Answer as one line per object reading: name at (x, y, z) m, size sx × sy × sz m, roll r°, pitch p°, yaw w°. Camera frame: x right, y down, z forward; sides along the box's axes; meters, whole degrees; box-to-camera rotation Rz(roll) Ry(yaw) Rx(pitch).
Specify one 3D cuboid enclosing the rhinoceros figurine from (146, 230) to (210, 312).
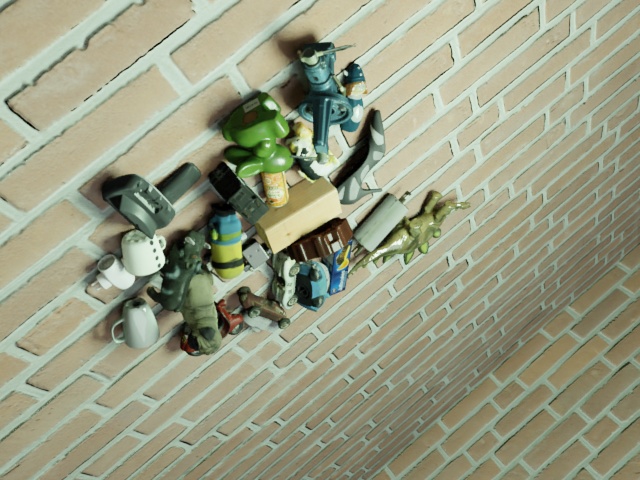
rhinoceros figurine at (-0.319, 0.068, 1.225) m, size 0.073 × 0.112 × 0.190 m, roll 27°, pitch 81°, yaw -52°

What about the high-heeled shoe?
high-heeled shoe at (0.093, -0.209, 1.385) m, size 0.145 × 0.086 × 0.248 m, roll -3°, pitch 114°, yaw -1°

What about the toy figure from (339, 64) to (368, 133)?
toy figure at (0.079, -0.330, 1.253) m, size 0.064 × 0.058 × 0.154 m, roll -43°, pitch 150°, yaw -48°

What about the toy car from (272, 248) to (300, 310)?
toy car at (-0.098, 0.110, 1.483) m, size 0.056 × 0.074 × 0.201 m, roll -20°, pitch 136°, yaw -29°

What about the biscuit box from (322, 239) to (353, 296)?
biscuit box at (0.045, 0.069, 1.578) m, size 0.063 × 0.059 × 0.202 m, roll -19°, pitch 135°, yaw -27°

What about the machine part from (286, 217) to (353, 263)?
machine part at (-0.003, -0.004, 1.388) m, size 0.179 × 0.179 × 0.056 m, roll -27°, pitch 105°, yaw -19°

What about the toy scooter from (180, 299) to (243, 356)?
toy scooter at (-0.290, 0.224, 1.427) m, size 0.184 × 0.075 × 0.135 m, roll -24°, pitch 137°, yaw -26°

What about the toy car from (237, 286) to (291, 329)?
toy car at (-0.150, 0.188, 1.498) m, size 0.053 × 0.089 × 0.202 m, roll -46°, pitch 140°, yaw 10°

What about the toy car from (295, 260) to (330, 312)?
toy car at (-0.022, 0.115, 1.544) m, size 0.103 × 0.109 × 0.161 m, roll -36°, pitch 135°, yaw -46°

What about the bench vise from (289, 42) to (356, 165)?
bench vise at (0.006, -0.281, 1.124) m, size 0.129 × 0.240 × 0.223 m, roll 3°, pitch 165°, yaw 4°

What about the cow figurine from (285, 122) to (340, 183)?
cow figurine at (-0.031, -0.205, 1.266) m, size 0.098 × 0.068 × 0.167 m, roll -42°, pitch 140°, yaw 7°

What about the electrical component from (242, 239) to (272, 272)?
electrical component at (-0.170, 0.041, 1.389) m, size 0.102 × 0.045 × 0.078 m, roll -43°, pitch 113°, yaw -5°

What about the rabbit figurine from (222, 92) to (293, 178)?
rabbit figurine at (-0.123, -0.196, 1.151) m, size 0.159 × 0.121 × 0.170 m, roll -34°, pitch 137°, yaw -1°

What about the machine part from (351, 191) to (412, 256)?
machine part at (0.176, -0.050, 1.568) m, size 0.243 × 0.079 × 0.079 m, roll -49°, pitch 140°, yaw 6°

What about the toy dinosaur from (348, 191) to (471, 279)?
toy dinosaur at (0.273, -0.012, 1.665) m, size 0.471 × 0.105 × 0.198 m, roll -23°, pitch 140°, yaw -16°

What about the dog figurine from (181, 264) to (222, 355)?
dog figurine at (-0.281, 0.158, 1.283) m, size 0.121 × 0.191 × 0.172 m, roll -16°, pitch 132°, yaw -29°

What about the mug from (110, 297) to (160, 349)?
mug at (-0.443, 0.195, 1.277) m, size 0.109 × 0.081 × 0.107 m, roll -12°, pitch 120°, yaw -24°

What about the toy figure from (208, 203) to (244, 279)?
toy figure at (-0.222, 0.007, 1.264) m, size 0.082 × 0.089 × 0.180 m, roll -4°, pitch 117°, yaw -17°

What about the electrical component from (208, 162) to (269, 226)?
electrical component at (-0.176, -0.097, 1.201) m, size 0.058 × 0.115 × 0.134 m, roll -42°, pitch 139°, yaw 2°

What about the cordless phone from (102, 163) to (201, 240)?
cordless phone at (-0.334, -0.108, 1.105) m, size 0.184 × 0.089 × 0.146 m, roll -48°, pitch 140°, yaw -12°
